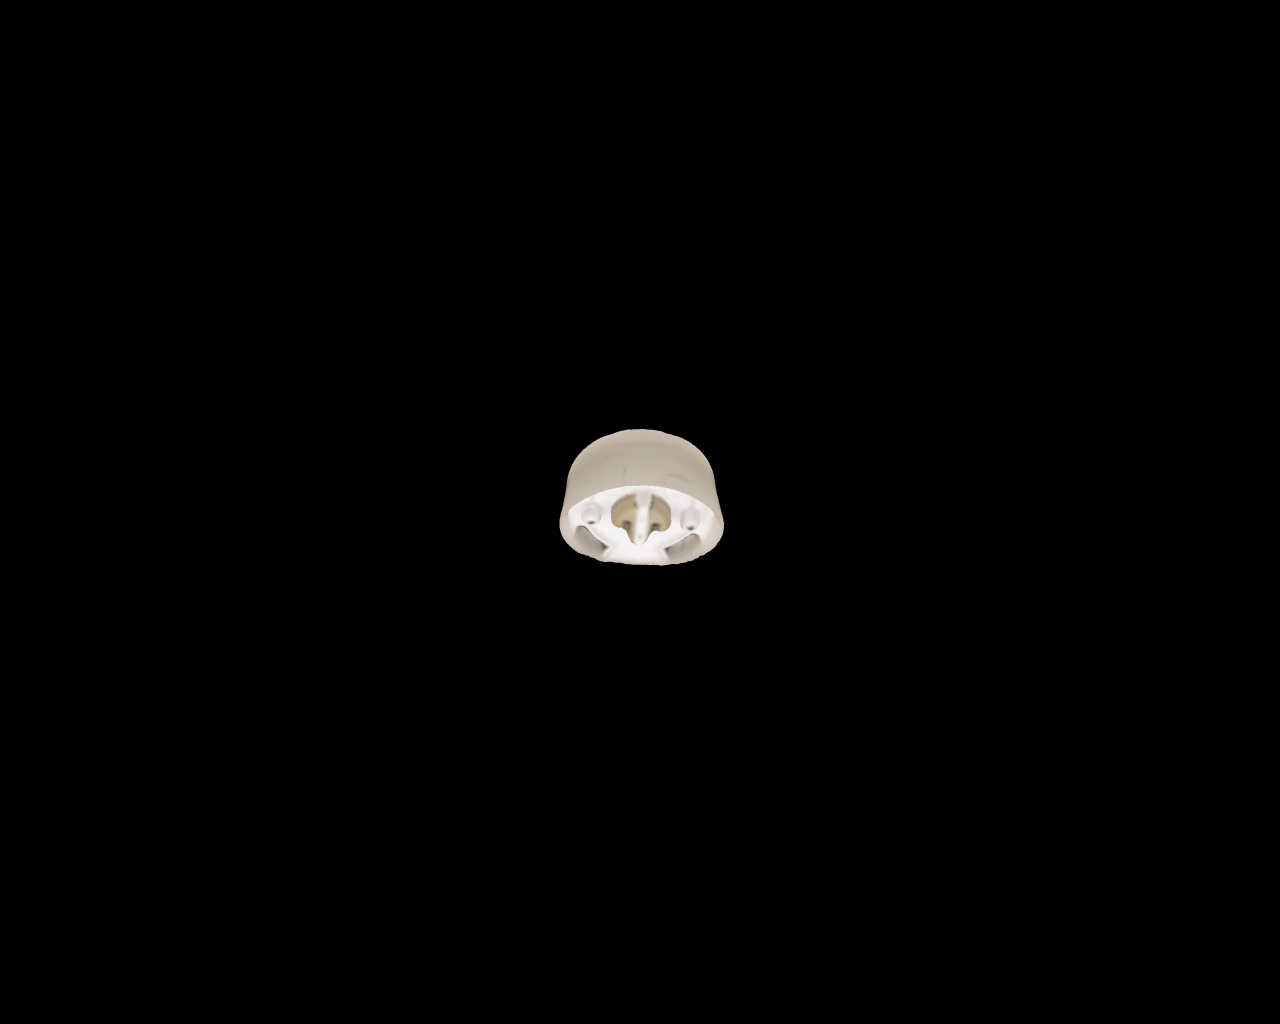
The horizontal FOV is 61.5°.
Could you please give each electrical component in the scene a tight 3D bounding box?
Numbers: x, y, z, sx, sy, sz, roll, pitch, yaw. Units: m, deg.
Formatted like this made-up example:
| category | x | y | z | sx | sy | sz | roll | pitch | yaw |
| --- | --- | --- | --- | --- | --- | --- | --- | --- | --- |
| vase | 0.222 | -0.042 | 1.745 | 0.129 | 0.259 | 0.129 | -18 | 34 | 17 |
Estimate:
| category | x | y | z | sx | sy | sz | roll | pitch | yaw |
| --- | --- | --- | --- | --- | --- | --- | --- | --- | --- |
| electrical component | 0.001 | -0.003 | 0.650 | 0.099 | 0.064 | 0.099 | 0 | -43 | 0 |
